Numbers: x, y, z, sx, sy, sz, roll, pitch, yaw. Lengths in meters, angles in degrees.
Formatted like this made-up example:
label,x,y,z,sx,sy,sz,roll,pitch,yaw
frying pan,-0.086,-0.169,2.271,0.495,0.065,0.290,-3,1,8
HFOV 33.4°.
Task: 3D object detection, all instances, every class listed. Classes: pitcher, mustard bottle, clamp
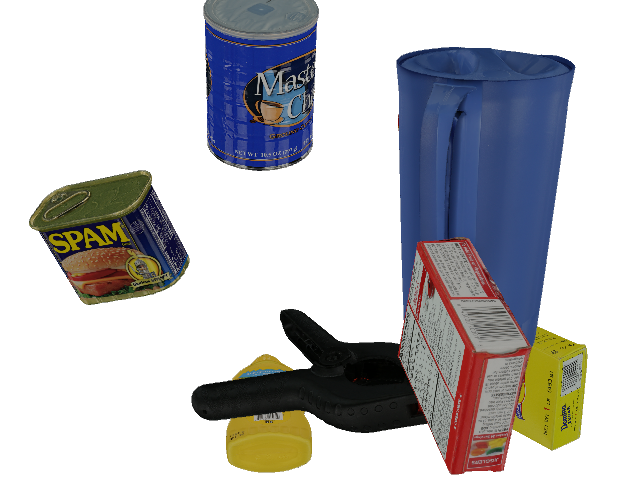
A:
label,x,y,z,sx,sy,sz,roll,pitch,yaw
pitcher,0.118,-0.024,0.835,0.149,0.243,0.145,-7,21,-19
mustard bottle,-0.063,0.193,1.263,0.096,0.058,0.191,-3,27,-3
clamp,0.000,0.096,0.705,0.172,0.039,0.120,10,40,43

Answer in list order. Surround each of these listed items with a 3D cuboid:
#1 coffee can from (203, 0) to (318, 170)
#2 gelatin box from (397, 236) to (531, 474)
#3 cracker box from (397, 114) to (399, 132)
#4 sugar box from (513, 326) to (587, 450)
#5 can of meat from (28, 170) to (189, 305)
label,x,y,z,sx,sy,sz,roll,pitch,yaw
coffee can,-0.055,-0.151,0.987,0.103,0.140,0.103,2,37,-2
gelatin box,0.065,0.052,0.501,0.030,0.073,0.089,-3,34,-12
cracker box,0.149,-0.082,1.125,0.072,0.164,0.213,3,22,25
sugar box,0.163,0.114,0.990,0.048,0.093,0.176,-15,24,-38
can of meat,-0.165,0.000,0.847,0.102,0.084,0.057,-9,35,22
